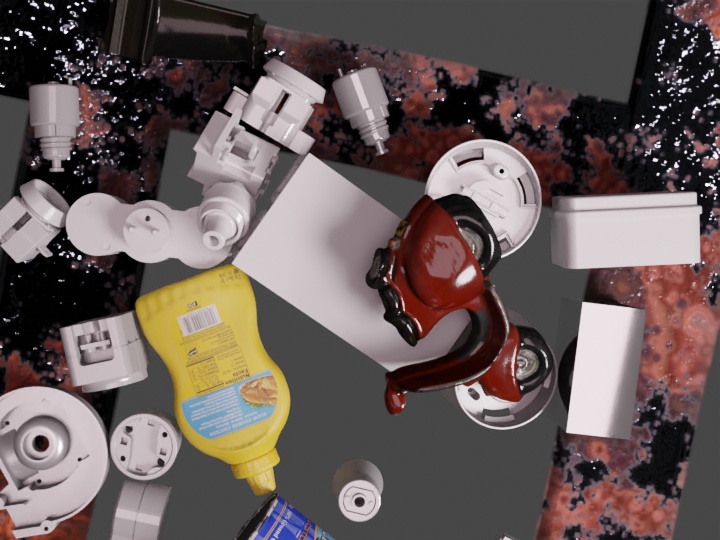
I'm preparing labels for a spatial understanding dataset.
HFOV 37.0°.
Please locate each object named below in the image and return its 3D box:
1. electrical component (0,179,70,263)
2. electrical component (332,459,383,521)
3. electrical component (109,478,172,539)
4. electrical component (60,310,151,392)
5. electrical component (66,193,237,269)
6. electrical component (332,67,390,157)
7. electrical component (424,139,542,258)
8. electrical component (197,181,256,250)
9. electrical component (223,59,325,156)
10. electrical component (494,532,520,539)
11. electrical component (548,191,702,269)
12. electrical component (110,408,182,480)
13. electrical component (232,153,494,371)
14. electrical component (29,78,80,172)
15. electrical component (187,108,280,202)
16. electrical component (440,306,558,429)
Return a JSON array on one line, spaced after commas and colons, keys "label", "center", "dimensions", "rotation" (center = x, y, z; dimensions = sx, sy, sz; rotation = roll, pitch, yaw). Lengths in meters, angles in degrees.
[{"label": "electrical component", "center": [-0.277, -0.042, 0.901], "dimensions": [0.055, 0.048, 0.066], "rotation": [-43, 92, 8]}, {"label": "electrical component", "center": [-0.001, 0.186, 0.902], "dimensions": [0.044, 0.065, 0.044], "rotation": [0, 92, -2]}, {"label": "electrical component", "center": [-0.176, 0.250, 0.907], "dimensions": [0.074, 0.052, 0.138], "rotation": [12, 92, -1]}, {"label": "electrical component", "center": [-0.206, 0.067, 0.883], "dimensions": [0.050, 0.089, 0.055], "rotation": [-12, 92, -1]}, {"label": "electrical component", "center": [-0.174, -0.032, 0.888], "dimensions": [0.138, 0.073, 0.052], "rotation": [7, 92, -1]}, {"label": "electrical component", "center": [0.005, -0.134, 0.905], "dimensions": [0.040, 0.040, 0.078], "rotation": [-21, 92, 0]}, {"label": "electrical component", "center": [0.101, -0.057, 0.896], "dimensions": [0.099, 0.064, 0.099], "rotation": [0, 92, -1]}, {"label": "electrical component", "center": [-0.108, -0.040, 0.849], "dimensions": [0.043, 0.062, 0.043], "rotation": [5, 125, 7]}, {"label": "electrical component", "center": [-0.065, -0.138, 0.895], "dimensions": [0.078, 0.058, 0.057], "rotation": [31, 94, -2]}, {"label": "electrical component", "center": [0.116, 0.267, 0.910], "dimensions": [0.058, 0.057, 0.078], "rotation": [27, 91, -2]}, {"label": "electrical component", "center": [0.218, -0.034, 0.892], "dimensions": [0.113, 0.078, 0.057], "rotation": [-3, 95, -1]}, {"label": "electrical component", "center": [-0.178, 0.144, 0.907], "dimensions": [0.055, 0.047, 0.055], "rotation": [0, 92, -1]}, {"label": "electrical component", "center": [0.000, 0.000, 0.886], "dimensions": [0.186, 0.060, 0.105], "rotation": [35, 91, -12]}, {"label": "electrical component", "center": [-0.255, -0.121, 0.901], "dimensions": [0.040, 0.040, 0.078], "rotation": [-1, 92, -1]}, {"label": "electrical component", "center": [-0.102, -0.089, 0.879], "dimensions": [0.064, 0.081, 0.042], "rotation": [27, 62, -3]}, {"label": "electrical component", "center": [0.116, 0.083, 0.913], "dimensions": [0.099, 0.064, 0.099], "rotation": [-2, 102, -10]}]
